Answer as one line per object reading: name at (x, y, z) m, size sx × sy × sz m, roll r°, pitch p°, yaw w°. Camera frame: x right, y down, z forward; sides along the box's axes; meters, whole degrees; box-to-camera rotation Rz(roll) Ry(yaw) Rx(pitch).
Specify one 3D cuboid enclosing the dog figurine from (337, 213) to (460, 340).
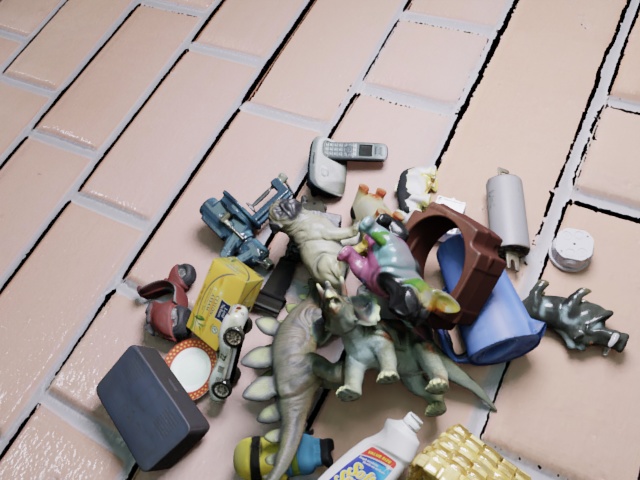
dog figurine at (0.144, 0.064, 0.937) m, size 0.219 × 0.191 × 0.108 m, roll 47°, pitch 114°, yaw 15°

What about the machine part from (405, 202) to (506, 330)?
machine part at (0.225, 0.048, 0.987) m, size 0.201 × 0.087 × 0.202 m, roll -64°, pitch 33°, yaw 13°

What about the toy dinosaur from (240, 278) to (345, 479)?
toy dinosaur at (-0.043, 0.246, 1.010) m, size 0.199 × 0.104 × 0.472 m, roll -5°, pitch 44°, yaw 10°

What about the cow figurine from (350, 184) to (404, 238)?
cow figurine at (0.120, -0.016, 1.144) m, size 0.085 × 0.127 × 0.195 m, roll 4°, pitch 38°, yaw -28°

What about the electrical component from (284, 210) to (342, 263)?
electrical component at (-0.002, -0.004, 1.167) m, size 0.134 × 0.058 × 0.115 m, roll 11°, pitch 65°, yaw -10°

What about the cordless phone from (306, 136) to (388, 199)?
cordless phone at (0.065, -0.167, 1.251) m, size 0.184 × 0.088 × 0.146 m, roll 1°, pitch 62°, yaw 8°

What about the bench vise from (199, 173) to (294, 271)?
bench vise at (-0.147, -0.050, 1.215) m, size 0.240 × 0.128 × 0.224 m, roll -45°, pitch 65°, yaw -8°

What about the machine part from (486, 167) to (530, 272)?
machine part at (0.389, -0.048, 1.117) m, size 0.079 × 0.079 × 0.243 m, roll -1°, pitch 63°, yaw 12°

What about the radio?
radio at (-0.336, 0.331, 1.063) m, size 0.131 × 0.073 × 0.230 m, roll -47°, pitch 61°, yaw 2°

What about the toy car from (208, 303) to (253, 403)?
toy car at (-0.177, 0.223, 1.046) m, size 0.056 × 0.073 × 0.201 m, roll 17°, pitch 107°, yaw 4°

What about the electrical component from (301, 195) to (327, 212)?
electrical component at (-0.015, -0.068, 1.248) m, size 0.063 × 0.021 × 0.094 m, roll -17°, pitch 59°, yaw 3°

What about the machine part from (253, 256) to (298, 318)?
machine part at (-0.093, 0.096, 1.169) m, size 0.084 × 0.039 × 0.139 m, roll 18°, pitch 69°, yaw 26°

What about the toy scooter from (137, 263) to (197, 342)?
toy scooter at (-0.345, 0.139, 1.180) m, size 0.135 × 0.075 × 0.184 m, roll -7°, pitch 58°, yaw 8°

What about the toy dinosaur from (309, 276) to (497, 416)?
toy dinosaur at (0.137, 0.196, 0.957) m, size 0.131 × 0.404 × 0.192 m, roll -44°, pitch 36°, yaw 35°

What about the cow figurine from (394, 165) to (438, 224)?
cow figurine at (0.203, -0.086, 1.183) m, size 0.098 × 0.068 × 0.167 m, roll 6°, pitch 60°, yaw 21°

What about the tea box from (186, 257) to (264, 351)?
tea box at (-0.197, 0.130, 1.110) m, size 0.098 × 0.068 × 0.169 m, roll 31°, pitch 106°, yaw 26°

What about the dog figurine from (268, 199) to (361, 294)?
dog figurine at (-0.028, 0.014, 1.077) m, size 0.191 × 0.121 × 0.172 m, roll 15°, pitch 63°, yaw 7°

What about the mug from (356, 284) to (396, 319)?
mug at (0.106, 0.132, 1.059) m, size 0.081 × 0.107 × 0.110 m, roll -10°, pitch 24°, yaw 0°

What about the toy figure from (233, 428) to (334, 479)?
toy figure at (-0.068, 0.388, 0.975) m, size 0.180 × 0.089 × 0.082 m, roll -11°, pitch 27°, yaw 11°

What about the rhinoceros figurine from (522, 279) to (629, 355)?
rhinoceros figurine at (0.470, 0.147, 0.998) m, size 0.191 × 0.073 × 0.112 m, roll 19°, pitch 67°, yaw 21°
